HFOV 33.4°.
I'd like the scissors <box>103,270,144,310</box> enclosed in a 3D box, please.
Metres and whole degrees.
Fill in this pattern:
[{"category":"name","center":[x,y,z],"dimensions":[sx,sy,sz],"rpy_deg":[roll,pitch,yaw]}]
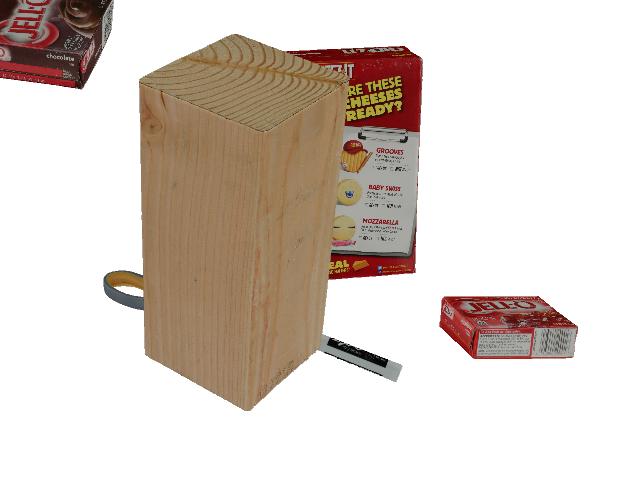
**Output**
[{"category":"scissors","center":[-0.089,0.052,0.901],"dimensions":[0.202,0.016,0.096],"rpy_deg":[14,26,22]}]

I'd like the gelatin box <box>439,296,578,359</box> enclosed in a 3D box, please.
[{"category":"gelatin box","center":[0.149,0.068,0.854],"dimensions":[0.089,0.030,0.073],"rpy_deg":[1,16,-14]}]

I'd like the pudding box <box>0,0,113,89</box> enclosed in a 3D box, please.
[{"category":"pudding box","center":[-0.224,-0.169,0.870],"dimensions":[0.090,0.039,0.113],"rpy_deg":[8,35,-1]}]

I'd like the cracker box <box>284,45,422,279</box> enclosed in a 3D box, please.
[{"category":"cracker box","center":[0.008,-0.071,1.011],"dimensions":[0.164,0.214,0.072],"rpy_deg":[-4,21,-10]}]

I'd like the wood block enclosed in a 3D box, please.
[{"category":"wood block","center":[-0.050,-0.009,0.668],"dimensions":[0.091,0.206,0.090],"rpy_deg":[25,40,25]}]

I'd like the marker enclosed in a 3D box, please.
[{"category":"marker","center":[0.024,0.114,1.090],"dimensions":[0.121,0.020,0.020],"rpy_deg":[22,2,5]}]
